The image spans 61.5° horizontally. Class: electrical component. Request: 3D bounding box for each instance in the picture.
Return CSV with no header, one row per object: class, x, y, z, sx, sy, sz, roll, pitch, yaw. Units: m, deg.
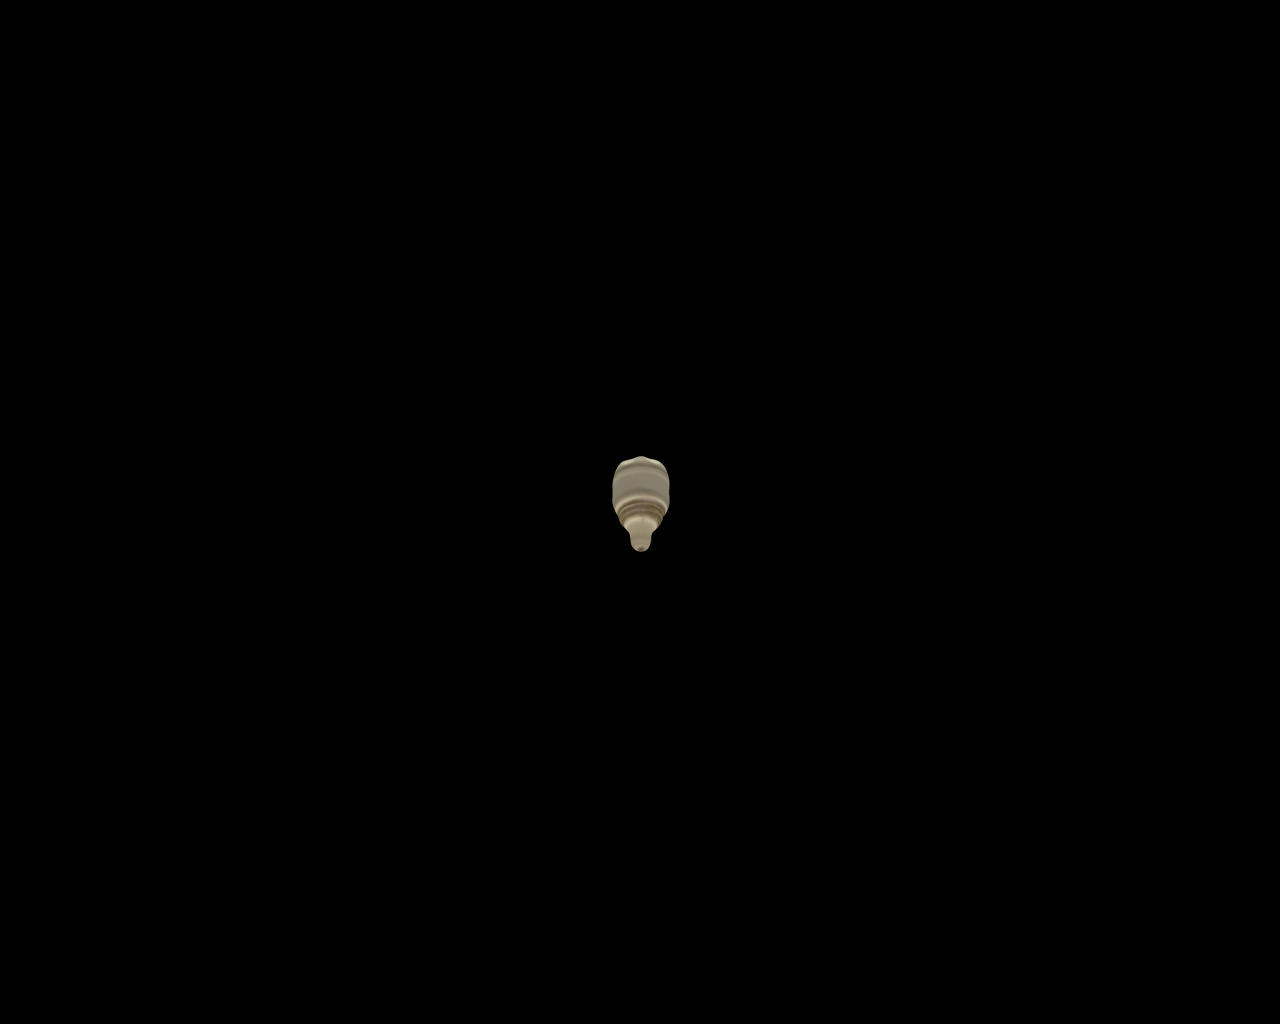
electrical component,0.001,-0.003,0.650,0.035,0.061,0.035,0,-35,0
